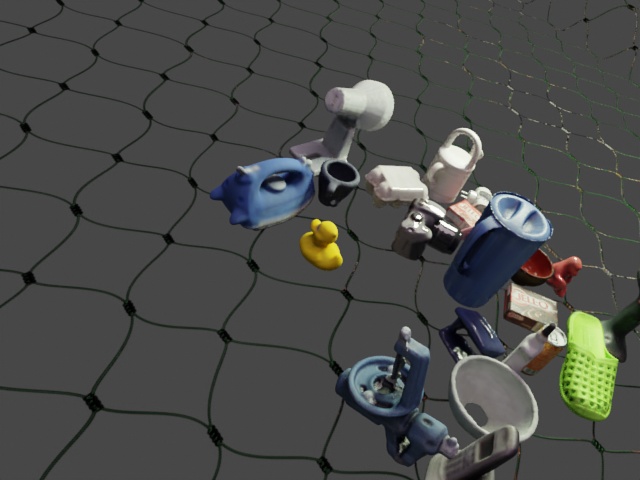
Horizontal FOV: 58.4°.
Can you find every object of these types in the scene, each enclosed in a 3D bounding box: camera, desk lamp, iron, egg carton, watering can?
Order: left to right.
[{"bbox_3d":[-0.091,-0.120,1.194,0.259,0.141,0.118,-20,58,-38],"label":"iron"},{"bbox_3d":[0.057,-0.275,1.364,0.204,0.213,0.117,-23,60,-39],"label":"desk lamp"},{"bbox_3d":[0.184,-0.127,1.381,0.151,0.069,0.107,-2,49,-27],"label":"egg carton"},{"bbox_3d":[0.248,-0.021,1.282,0.136,0.101,0.143,29,42,5],"label":"camera"},{"bbox_3d":[0.337,-0.196,1.429,0.101,0.194,0.173,33,43,9],"label":"watering can"}]

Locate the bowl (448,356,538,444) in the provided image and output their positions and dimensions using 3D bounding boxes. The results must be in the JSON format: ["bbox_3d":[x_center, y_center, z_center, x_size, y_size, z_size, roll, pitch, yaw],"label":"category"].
[{"bbox_3d":[0.291,0.293,1.008,0.168,0.074,0.167,13,43,-13],"label":"bowl"}]

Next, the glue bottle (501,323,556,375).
[{"bbox_3d":[0.384,0.208,1.063,0.037,0.173,0.078,43,45,20],"label":"glue bottle"}]

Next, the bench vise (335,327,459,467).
[{"bbox_3d":[0.140,0.235,0.888,0.207,0.219,0.122,28,42,4],"label":"bench vise"}]

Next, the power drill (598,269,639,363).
[{"bbox_3d":[0.682,0.165,1.218,0.075,0.208,0.230,28,42,4],"label":"power drill"}]

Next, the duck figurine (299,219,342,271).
[{"bbox_3d":[0.011,0.004,1.158,0.078,0.086,0.104,-22,59,-39],"label":"duck figurine"}]

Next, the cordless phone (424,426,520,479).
[{"bbox_3d":[0.223,0.356,0.831,0.094,0.185,0.147,23,42,-2],"label":"cordless phone"}]

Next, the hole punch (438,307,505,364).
[{"bbox_3d":[0.302,0.183,1.110,0.101,0.091,0.108,-7,51,-30],"label":"hole punch"}]

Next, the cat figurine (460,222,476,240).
[{"bbox_3d":[0.406,-0.031,1.353,0.128,0.117,0.067,-3,49,-27],"label":"cat figurine"}]

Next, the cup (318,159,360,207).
[{"bbox_3d":[0.029,-0.112,1.276,0.091,0.095,0.118,26,42,2],"label":"cup"}]

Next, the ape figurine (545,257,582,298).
[{"bbox_3d":[0.577,0.077,1.344,0.078,0.092,0.076,-9,52,-31],"label":"ape figurine"}]
